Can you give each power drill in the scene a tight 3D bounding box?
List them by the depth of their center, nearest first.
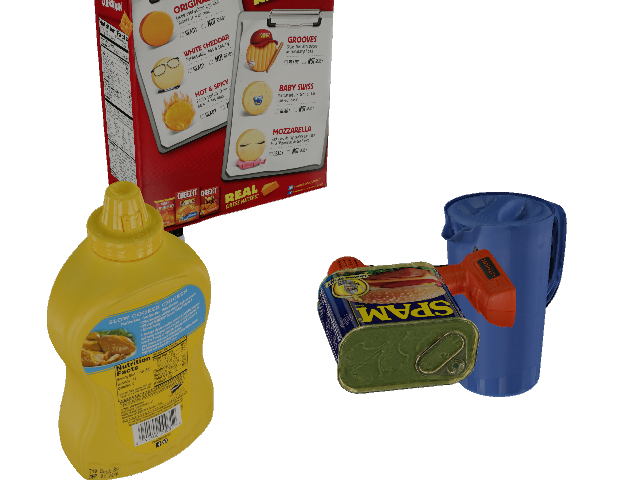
[{"bbox_3d":[0.108,0.066,1.139,0.187,0.057,0.184,-5,29,-9],"label":"power drill"}]

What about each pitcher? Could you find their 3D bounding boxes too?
[{"bbox_3d":[0.231,0.065,1.340,0.149,0.243,0.145,1,21,12],"label":"pitcher"}]

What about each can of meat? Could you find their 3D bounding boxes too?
[{"bbox_3d":[0.053,0.060,0.777,0.102,0.057,0.084,-4,30,-11],"label":"can of meat"}]

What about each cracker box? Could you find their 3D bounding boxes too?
[{"bbox_3d":[-0.075,-0.126,0.771,0.163,0.214,0.072,-17,33,-31],"label":"cracker box"}]

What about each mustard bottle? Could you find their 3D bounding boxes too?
[{"bbox_3d":[-0.109,0.049,0.617,0.096,0.192,0.058,-21,44,-29],"label":"mustard bottle"}]

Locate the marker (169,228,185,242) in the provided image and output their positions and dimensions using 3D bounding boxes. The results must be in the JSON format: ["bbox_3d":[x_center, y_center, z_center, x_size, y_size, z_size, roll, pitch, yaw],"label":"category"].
[{"bbox_3d":[-0.148,0.022,1.117,0.020,0.121,0.020,-2,28,1],"label":"marker"}]
